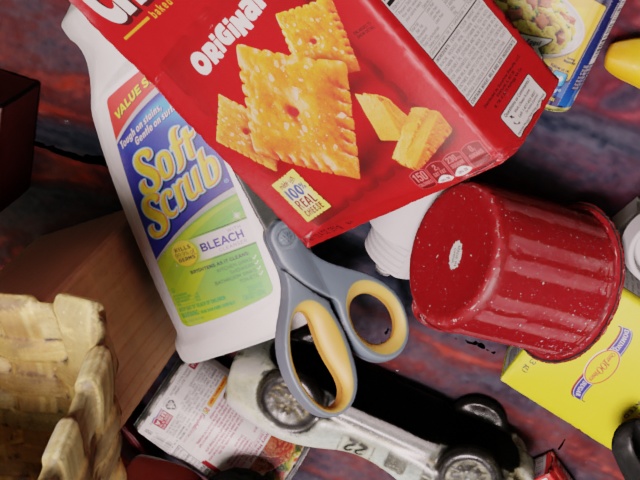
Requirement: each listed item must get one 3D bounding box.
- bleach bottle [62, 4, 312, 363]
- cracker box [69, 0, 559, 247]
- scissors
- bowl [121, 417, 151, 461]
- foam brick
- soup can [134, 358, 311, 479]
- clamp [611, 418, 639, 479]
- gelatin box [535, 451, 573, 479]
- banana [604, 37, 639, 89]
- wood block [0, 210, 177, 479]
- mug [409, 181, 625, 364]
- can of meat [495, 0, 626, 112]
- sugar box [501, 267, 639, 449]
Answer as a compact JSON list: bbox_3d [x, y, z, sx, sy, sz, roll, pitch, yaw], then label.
[{"bbox_3d":[-0.088,-0.056,0.632,0.103,0.251,0.068,-20,16,19],"label":"bleach bottle"},{"bbox_3d":[-0.018,-0.106,0.518,0.213,0.072,0.164,46,-35,-16],"label":"cracker box"},{"bbox_3d":[-0.004,0.001,0.615,0.096,0.202,0.016,-16,5,-30],"label":"scissors"},{"bbox_3d":[-0.180,0.156,0.756,0.162,0.162,0.055,0,24,14],"label":"bowl"},{"bbox_3d":[-0.212,-0.063,0.666,0.053,0.078,0.051,18,27,5],"label":"foam brick"},{"bbox_3d":[-0.062,0.124,0.703,0.102,0.068,0.068,34,-1,-2],"label":"soup can"},{"bbox_3d":[0.224,0.190,0.641,0.164,0.036,0.210,26,-41,9],"label":"clamp"},{"bbox_3d":[0.135,0.188,0.702,0.089,0.073,0.030,-32,12,25],"label":"gelatin box"},{"bbox_3d":[0.247,-0.107,0.536,0.198,0.069,0.037,-24,-1,22],"label":"banana"},{"bbox_3d":[-0.157,0.066,0.623,0.091,0.090,0.206,-15,19,20],"label":"wood block"},{"bbox_3d":[0.096,0.020,0.589,0.081,0.093,0.117,14,-33,-29],"label":"mug"},{"bbox_3d":[0.103,-0.124,0.553,0.102,0.084,0.057,24,30,4],"label":"can of meat"},{"bbox_3d":[0.205,0.089,0.629,0.176,0.093,0.048,33,29,0],"label":"sugar box"}]
